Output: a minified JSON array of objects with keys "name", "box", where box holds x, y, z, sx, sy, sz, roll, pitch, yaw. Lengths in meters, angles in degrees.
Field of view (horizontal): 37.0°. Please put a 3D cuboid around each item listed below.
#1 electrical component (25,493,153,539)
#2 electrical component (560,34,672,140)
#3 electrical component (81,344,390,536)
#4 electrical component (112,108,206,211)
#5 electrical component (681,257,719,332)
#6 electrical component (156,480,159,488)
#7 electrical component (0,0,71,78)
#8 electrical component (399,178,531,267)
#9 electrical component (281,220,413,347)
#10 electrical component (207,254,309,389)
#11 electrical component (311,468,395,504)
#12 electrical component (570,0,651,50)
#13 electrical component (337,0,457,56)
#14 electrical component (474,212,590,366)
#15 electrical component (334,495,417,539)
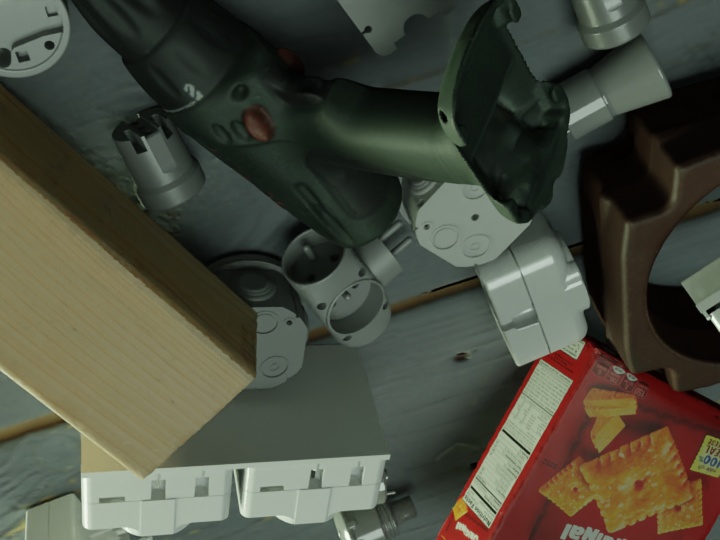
[{"name":"electrical component","box":[-0.191,0.203,0.786,0.076,0.047,0.083,-21,129,1]},{"name":"electrical component","box":[0.146,-0.107,0.640,0.065,0.044,0.044,-29,129,14]},{"name":"electrical component","box":[-0.086,0.108,0.703,0.186,0.105,0.060,-1,127,-14]},{"name":"electrical component","box":[-0.114,-0.063,0.606,0.040,0.040,0.046,-21,124,2]},{"name":"electrical component","box":[0.255,-0.001,0.614,0.121,0.063,0.079,-36,168,15]},{"name":"electrical component","box":[-0.131,0.158,0.775,0.061,0.035,0.035,0,127,-18]},{"name":"electrical component","box":[-0.172,-0.130,0.533,0.055,0.047,0.055,-7,128,-9]},{"name":"electrical component","box":[0.063,-0.046,0.658,0.080,0.051,0.080,-7,128,-9]},{"name":"electrical component","box":[0.000,0.000,0.679,0.079,0.044,0.077,-40,139,-4]},{"name":"electrical component","box":[-0.072,0.034,0.684,0.080,0.051,0.080,-7,128,-9]},{"name":"electrical component","box":[-0.015,0.159,0.803,0.078,0.040,0.040,-7,128,-9]},{"name":"electrical component","box":[0.137,-0.153,0.603,0.040,0.040,0.046,-28,123,7]},{"name":"electrical component","box":[0.002,-0.165,0.546,0.050,0.055,0.089,-33,128,12]},{"name":"electrical component","box":[0.114,0.010,0.713,0.059,0.053,0.095,-24,129,4]},{"name":"electrical component","box":[0.013,0.195,0.837,0.062,0.048,0.048,-21,130,-8]}]
